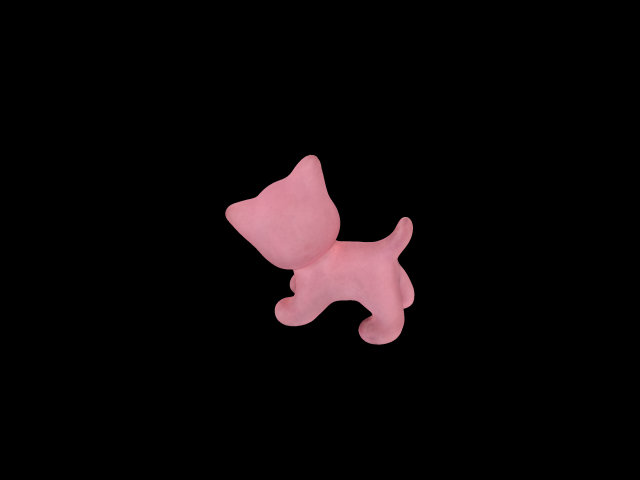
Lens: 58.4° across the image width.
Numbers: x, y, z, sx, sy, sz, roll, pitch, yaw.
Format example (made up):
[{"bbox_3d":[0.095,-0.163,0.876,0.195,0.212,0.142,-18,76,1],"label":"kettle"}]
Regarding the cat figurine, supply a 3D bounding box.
[{"bbox_3d":[0.004,0.001,0.400,0.127,0.118,0.067,7,31,13],"label":"cat figurine"}]
